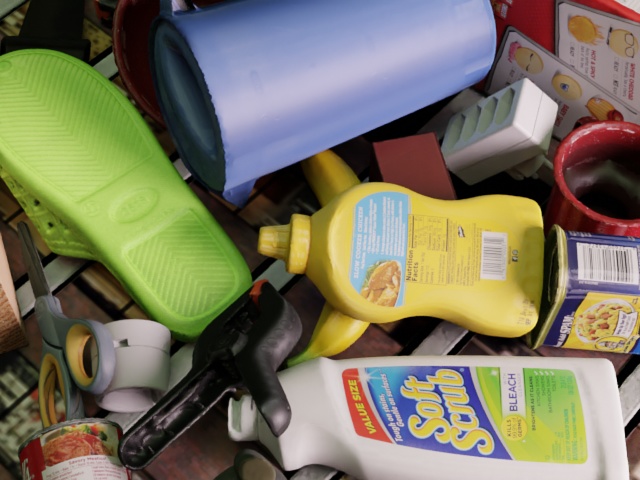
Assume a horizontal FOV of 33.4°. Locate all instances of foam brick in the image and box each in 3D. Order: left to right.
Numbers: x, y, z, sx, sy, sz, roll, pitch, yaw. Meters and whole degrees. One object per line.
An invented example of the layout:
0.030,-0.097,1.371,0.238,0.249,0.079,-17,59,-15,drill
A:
0.071,-0.034,0.804,0.051,0.053,0.078,-10,58,-6,foam brick

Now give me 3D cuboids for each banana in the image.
0.013,0.005,0.788,0.069,0.037,0.197,3,57,0,banana

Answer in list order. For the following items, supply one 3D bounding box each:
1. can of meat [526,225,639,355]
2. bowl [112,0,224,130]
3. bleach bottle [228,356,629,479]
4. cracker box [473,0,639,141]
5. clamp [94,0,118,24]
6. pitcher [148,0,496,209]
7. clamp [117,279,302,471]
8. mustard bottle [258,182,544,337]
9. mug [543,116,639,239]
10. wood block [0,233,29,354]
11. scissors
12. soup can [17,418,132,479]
0.192,0.037,0.730,0.084,0.102,0.057,5,58,1,can of meat
-0.088,-0.153,0.857,0.162,0.055,0.162,1,86,-16,bowl
0.065,0.126,0.698,0.251,0.068,0.102,0,57,3,bleach bottle
0.221,-0.137,0.804,0.214,0.164,0.072,35,66,20,cracker box
-0.088,-0.210,0.928,0.209,0.036,0.164,-15,61,-10,clamp
0.002,-0.142,0.785,0.242,0.149,0.145,-22,64,-20,pitcher
-0.065,0.086,0.700,0.120,0.039,0.171,-16,22,14,clamp
0.053,0.010,0.730,0.191,0.058,0.096,6,76,-5,mustard bottle
0.208,-0.037,0.788,0.093,0.081,0.117,-10,58,-6,mug
-0.285,-0.016,0.772,0.090,0.091,0.206,-18,59,-11,wood block
-0.180,0.046,0.744,0.016,0.096,0.202,13,49,-40,scissors
-0.146,0.172,0.664,0.068,0.068,0.102,-15,59,-9,soup can
